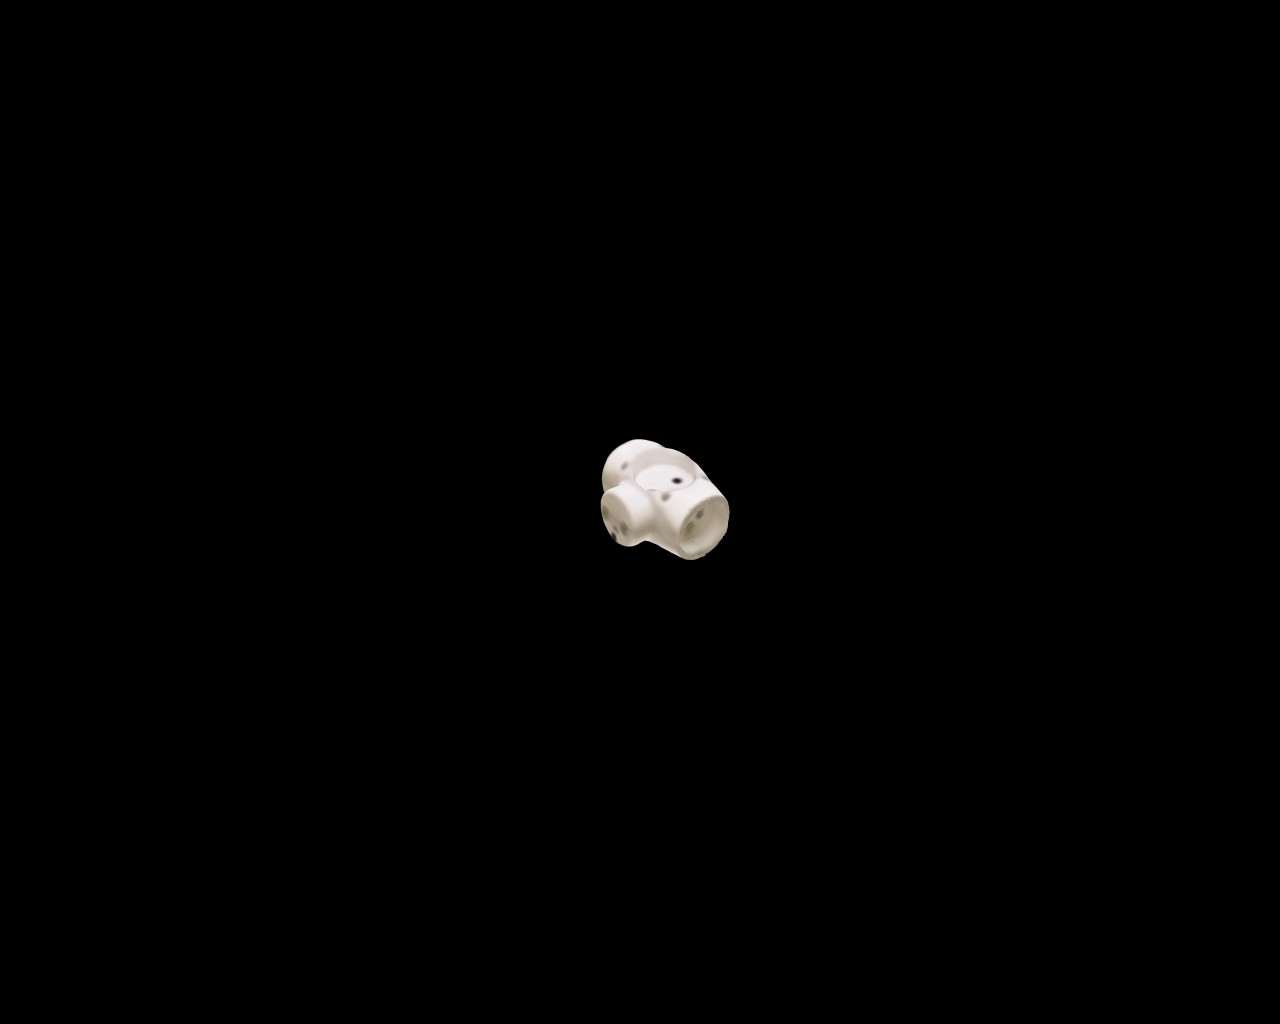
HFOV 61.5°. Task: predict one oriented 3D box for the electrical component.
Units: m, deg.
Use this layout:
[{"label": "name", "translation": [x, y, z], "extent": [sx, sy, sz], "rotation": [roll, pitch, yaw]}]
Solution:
[{"label": "electrical component", "translation": [0.001, -0.003, 0.650], "extent": [0.079, 0.044, 0.077], "rotation": [-25, 45, -28]}]
